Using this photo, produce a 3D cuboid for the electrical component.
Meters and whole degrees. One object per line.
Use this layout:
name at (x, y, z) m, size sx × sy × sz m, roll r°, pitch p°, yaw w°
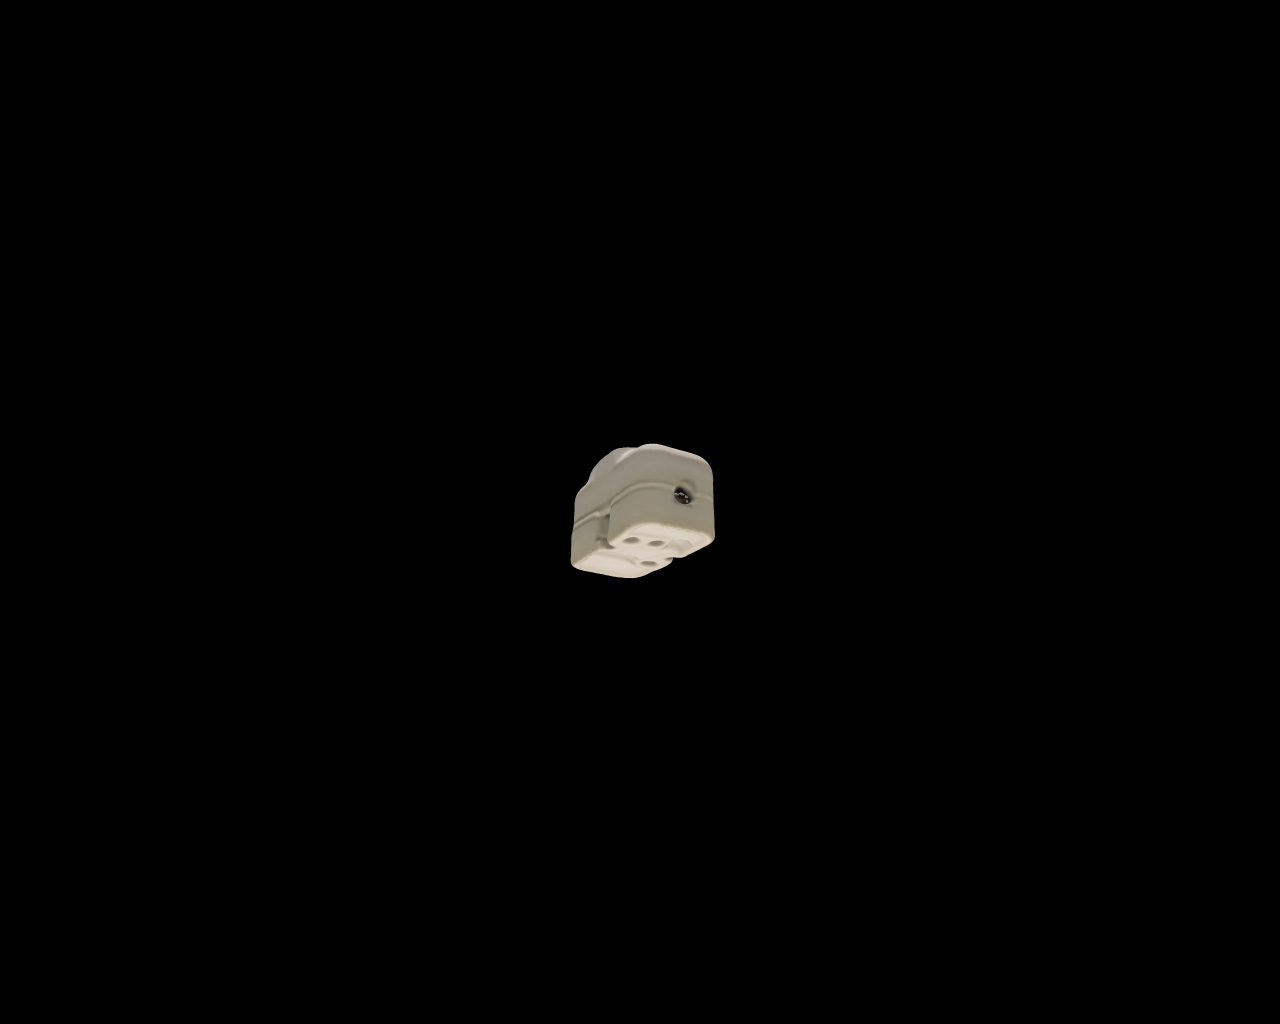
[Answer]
electrical component at (0.001, -0.003, 0.650) m, size 0.054 × 0.059 × 0.095 m, roll 13°, pitch -26°, yaw -29°
